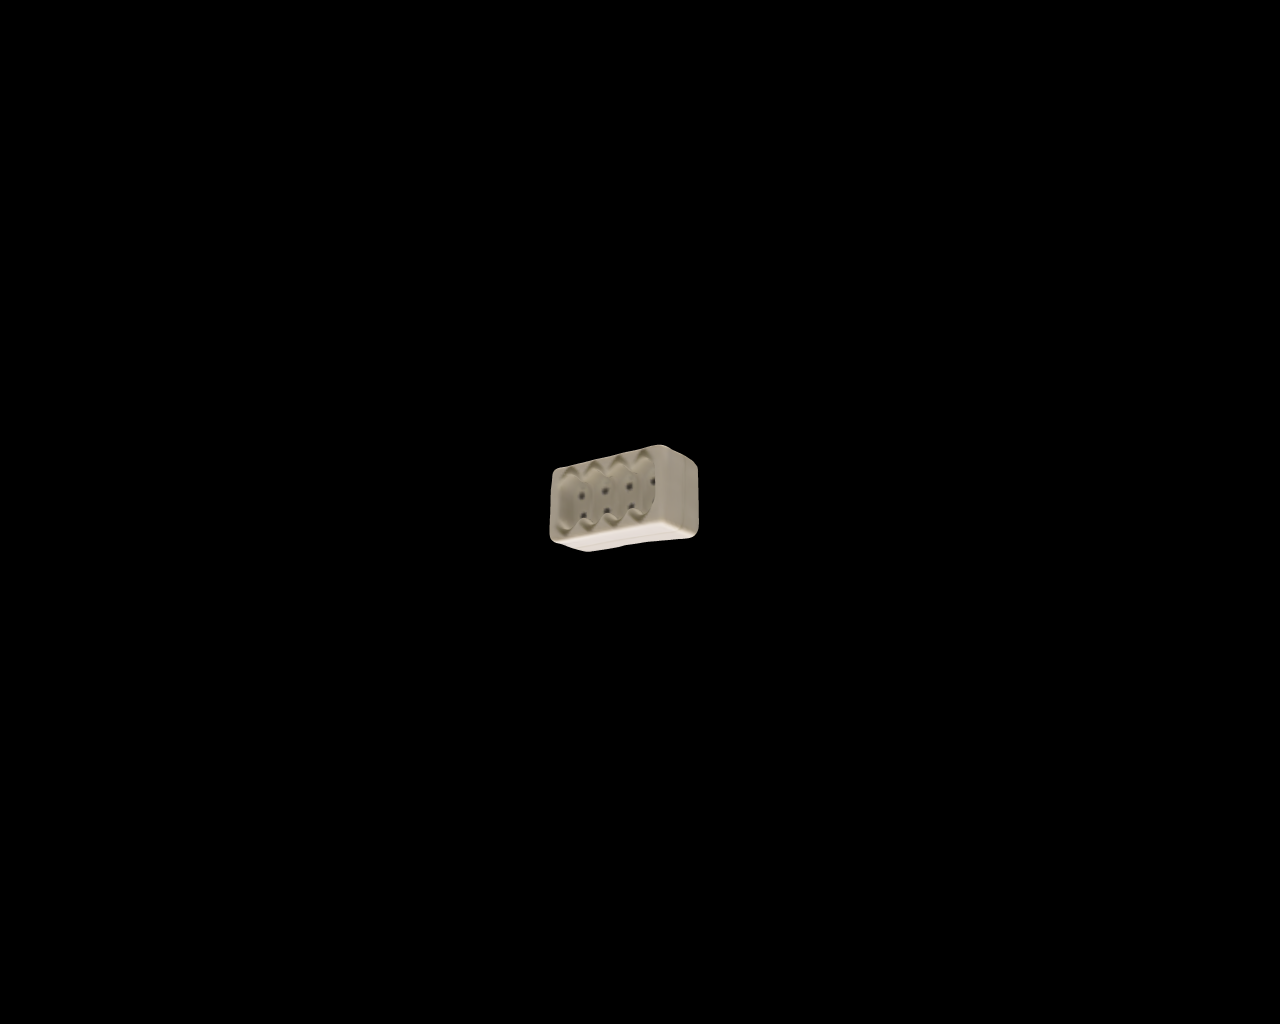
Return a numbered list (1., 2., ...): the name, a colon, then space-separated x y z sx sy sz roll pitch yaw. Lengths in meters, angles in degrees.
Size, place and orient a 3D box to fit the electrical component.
1. electrical component: 0.001 -0.003 0.650 0.083 0.047 0.075 -10 -18 33
